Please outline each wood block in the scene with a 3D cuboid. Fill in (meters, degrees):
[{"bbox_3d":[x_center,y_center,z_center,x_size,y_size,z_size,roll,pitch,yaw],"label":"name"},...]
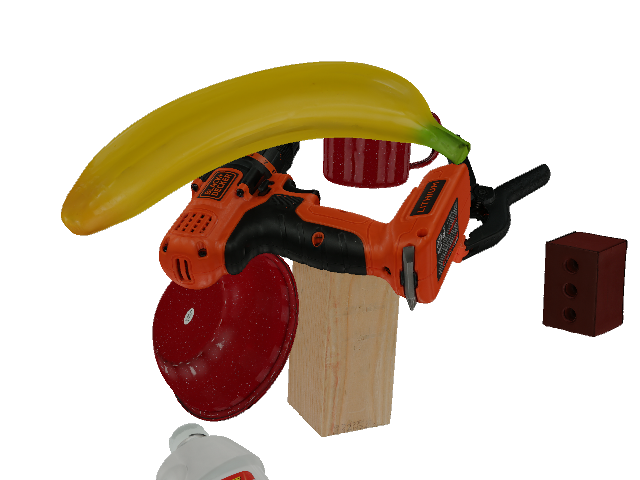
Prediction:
[{"bbox_3d":[0.025,0.096,1.163,0.090,0.206,0.091,-7,21,-25],"label":"wood block"}]

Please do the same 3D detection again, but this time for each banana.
[{"bbox_3d":[-0.029,-0.051,0.507,0.197,0.037,0.070,-13,46,-14],"label":"banana"}]

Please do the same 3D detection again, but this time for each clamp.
[{"bbox_3d":[0.164,-0.049,1.154,0.120,0.039,0.171,23,49,21],"label":"clamp"}]

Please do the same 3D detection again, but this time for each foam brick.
[{"bbox_3d":[0.227,0.037,0.917,0.053,0.078,0.051,12,21,41],"label":"foam brick"}]

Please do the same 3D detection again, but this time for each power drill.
[{"bbox_3d":[0.004,-0.025,0.735,0.188,0.057,0.184,6,40,20],"label":"power drill"}]

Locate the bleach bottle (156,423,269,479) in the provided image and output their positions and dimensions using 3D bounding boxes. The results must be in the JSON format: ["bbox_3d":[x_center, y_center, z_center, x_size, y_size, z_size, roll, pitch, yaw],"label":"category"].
[{"bbox_3d":[-0.062,0.213,0.715,0.102,0.068,0.251,-15,34,-17],"label":"bleach bottle"}]

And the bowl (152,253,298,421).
[{"bbox_3d":[-0.095,0.072,0.925,0.162,0.162,0.055,0,-20,44],"label":"bowl"}]

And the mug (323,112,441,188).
[{"bbox_3d":[0.056,-0.096,0.999,0.117,0.081,0.093,1,15,-2],"label":"mug"}]
